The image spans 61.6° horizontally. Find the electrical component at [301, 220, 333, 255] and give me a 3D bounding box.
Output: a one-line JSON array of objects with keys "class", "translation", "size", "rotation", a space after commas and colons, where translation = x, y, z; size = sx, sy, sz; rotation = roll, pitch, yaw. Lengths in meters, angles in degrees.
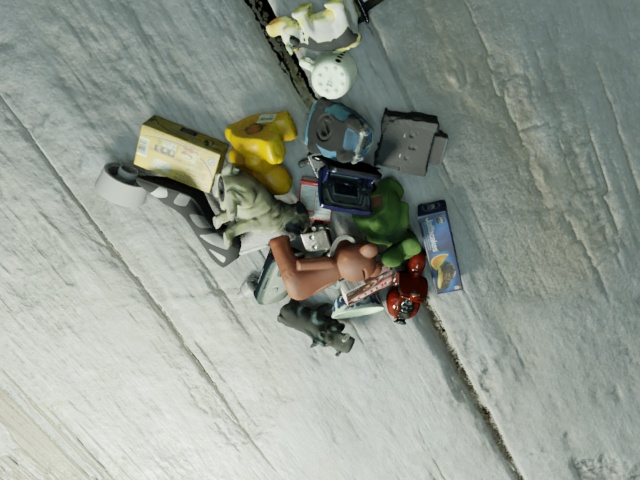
[{"class": "electrical component", "translation": [-0.003, -0.002, 1.185], "size": [0.078, 0.045, 0.102], "rotation": [-6, 118, 9]}]

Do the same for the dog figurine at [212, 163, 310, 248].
[{"class": "dog figurine", "translation": [-0.107, -0.078, 1.069], "size": [0.190, 0.121, 0.172], "rotation": [-10, 138, -24]}]

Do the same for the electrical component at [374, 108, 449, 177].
[{"class": "electrical component", "translation": [0.179, -0.190, 1.049], "size": [0.134, 0.058, 0.114], "rotation": [10, 122, 3]}]

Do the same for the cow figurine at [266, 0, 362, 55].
[{"class": "cow figurine", "translation": [-0.011, -0.373, 0.962], "size": [0.168, 0.068, 0.098], "rotation": [-5, 126, 29]}]

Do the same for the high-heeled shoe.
[{"class": "high-heeled shoe", "translation": [-0.280, -0.040, 1.137], "size": [0.249, 0.086, 0.145], "rotation": [20, 109, -1]}]

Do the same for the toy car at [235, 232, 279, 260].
[{"class": "toy car", "translation": [-0.157, -0.008, 1.200], "size": [0.202, 0.056, 0.073], "rotation": [-17, 108, 16]}]

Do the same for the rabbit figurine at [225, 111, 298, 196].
[{"class": "rabbit figurine", "translation": [-0.118, -0.155, 1.083], "size": [0.162, 0.122, 0.173], "rotation": [-7, 136, 15]}]

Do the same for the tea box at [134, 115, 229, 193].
[{"class": "tea box", "translation": [-0.287, -0.178, 1.116], "size": [0.170, 0.068, 0.098], "rotation": [22, 120, -6]}]

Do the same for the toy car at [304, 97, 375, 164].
[{"class": "toy car", "translation": [0.050, -0.205, 1.029], "size": [0.162, 0.103, 0.109], "rotation": [31, 115, 42]}]

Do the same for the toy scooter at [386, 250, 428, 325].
[{"class": "toy scooter", "translation": [0.193, 0.119, 1.173], "size": [0.075, 0.135, 0.183], "rotation": [13, 121, -1]}]

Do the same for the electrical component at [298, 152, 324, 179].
[{"class": "electrical component", "translation": [0.005, -0.157, 1.112], "size": [0.094, 0.021, 0.063], "rotation": [-18, 115, 15]}]

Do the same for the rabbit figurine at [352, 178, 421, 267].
[{"class": "rabbit figurine", "translation": [0.158, -0.019, 1.108], "size": [0.121, 0.159, 0.170], "rotation": [-35, 124, 13]}]

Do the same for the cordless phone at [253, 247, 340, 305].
[{"class": "cordless phone", "translation": [-0.047, 0.096, 1.229], "size": [0.184, 0.089, 0.146], "rotation": [18, 120, -10]}]

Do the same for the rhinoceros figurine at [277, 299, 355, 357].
[{"class": "rhinoceros figurine", "translation": [-0.006, 0.200, 1.262], "size": [0.190, 0.112, 0.073], "rotation": [28, 117, 2]}]

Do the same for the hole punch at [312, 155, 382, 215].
[{"class": "hole punch", "translation": [0.053, -0.110, 1.055], "size": [0.142, 0.116, 0.092], "rotation": [6, 112, -9]}]

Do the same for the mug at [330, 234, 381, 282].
[{"class": "mug", "translation": [0.081, 0.048, 1.164], "size": [0.107, 0.081, 0.109], "rotation": [14, 104, -40]}]

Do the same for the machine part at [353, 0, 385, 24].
[{"class": "machine part", "translation": [0.094, -0.434, 0.938], "size": [0.139, 0.039, 0.084], "rotation": [-26, 104, 23]}]

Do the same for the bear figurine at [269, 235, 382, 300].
[{"class": "bear figurine", "translation": [0.015, 0.038, 1.064], "size": [0.196, 0.132, 0.120], "rotation": [-24, 146, 0]}]

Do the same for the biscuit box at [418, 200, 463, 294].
[{"class": "biscuit box", "translation": [0.257, 0.016, 1.149], "size": [0.063, 0.059, 0.202], "rotation": [-12, 116, 14]}]
